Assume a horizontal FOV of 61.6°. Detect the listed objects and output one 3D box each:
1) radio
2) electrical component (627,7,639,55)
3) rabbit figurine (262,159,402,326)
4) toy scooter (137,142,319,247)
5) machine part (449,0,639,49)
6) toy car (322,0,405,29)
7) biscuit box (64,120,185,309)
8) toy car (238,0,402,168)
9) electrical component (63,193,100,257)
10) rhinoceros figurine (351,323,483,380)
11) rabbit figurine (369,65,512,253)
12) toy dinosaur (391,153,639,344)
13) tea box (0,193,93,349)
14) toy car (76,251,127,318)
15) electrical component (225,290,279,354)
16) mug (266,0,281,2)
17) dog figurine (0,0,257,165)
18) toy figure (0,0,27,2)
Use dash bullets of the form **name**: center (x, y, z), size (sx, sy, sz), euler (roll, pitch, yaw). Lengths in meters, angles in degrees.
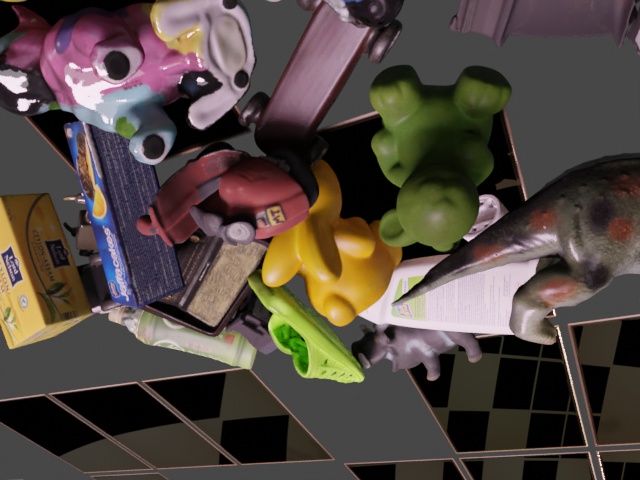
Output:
- **radio**: center (-0.148, 0.025, 0.679), size (0.131, 0.073, 0.229), euler (23, 134, -14)
- **electrical component**: center (0.276, -0.174, 0.365), size (0.058, 0.115, 0.134), euler (5, 138, 4)
- **rabbit figurine**: center (-0.001, -0.002, 0.589), size (0.122, 0.162, 0.173), euler (-5, 117, 31)
- **toy scooter**: center (-0.098, -0.037, 0.515), size (0.184, 0.135, 0.075), euler (20, 140, 42)
- **machine part**: center (0.179, -0.191, 0.423), size (0.139, 0.039, 0.084), euler (10, 131, 3)
- **toy car**: center (0.057, -0.228, 0.358), size (0.109, 0.103, 0.161), euler (36, 134, -16)
- **biscuit box**: center (-0.206, -0.030, 0.570), size (0.059, 0.063, 0.202), euler (4, 110, 45)
- **toy car**: center (-0.003, -0.149, 0.489), size (0.089, 0.053, 0.202), euler (38, 132, 1)
- **electrical component**: center (-0.284, -0.021, 0.684), size (0.078, 0.045, 0.102), euler (-5, 145, -27)
- **rhinoceros figurine**: center (0.131, 0.137, 0.742), size (0.190, 0.073, 0.112), euler (-28, 125, 33)
- **rabbit figurine**: center (0.094, -0.056, 0.481), size (0.121, 0.170, 0.158), euler (9, 135, 3)
- **toy dinosaur**: center (0.272, -0.013, 0.462), size (0.405, 0.131, 0.192), euler (0, 108, -6)
- **tea box**: center (-0.363, 0.037, 0.671), size (0.098, 0.068, 0.169), euler (-29, 80, 33)
- **toy car**: center (-0.281, 0.057, 0.704), size (0.056, 0.073, 0.202), euler (-12, 177, -38)
- **electrical component**: center (-0.069, 0.121, 0.763), size (0.119, 0.075, 0.048), euler (35, 132, -18)
- **mug**: center (-0.044, -0.237, 0.388), size (0.107, 0.081, 0.109), euler (-34, 115, 27)
- **dog figurine**: center (-0.188, -0.166, 0.480), size (0.219, 0.191, 0.108), euler (27, 150, 34)
- **toy figure**: center (-0.314, -0.245, 0.432), size (0.180, 0.082, 0.089), euler (2, 155, -2)
